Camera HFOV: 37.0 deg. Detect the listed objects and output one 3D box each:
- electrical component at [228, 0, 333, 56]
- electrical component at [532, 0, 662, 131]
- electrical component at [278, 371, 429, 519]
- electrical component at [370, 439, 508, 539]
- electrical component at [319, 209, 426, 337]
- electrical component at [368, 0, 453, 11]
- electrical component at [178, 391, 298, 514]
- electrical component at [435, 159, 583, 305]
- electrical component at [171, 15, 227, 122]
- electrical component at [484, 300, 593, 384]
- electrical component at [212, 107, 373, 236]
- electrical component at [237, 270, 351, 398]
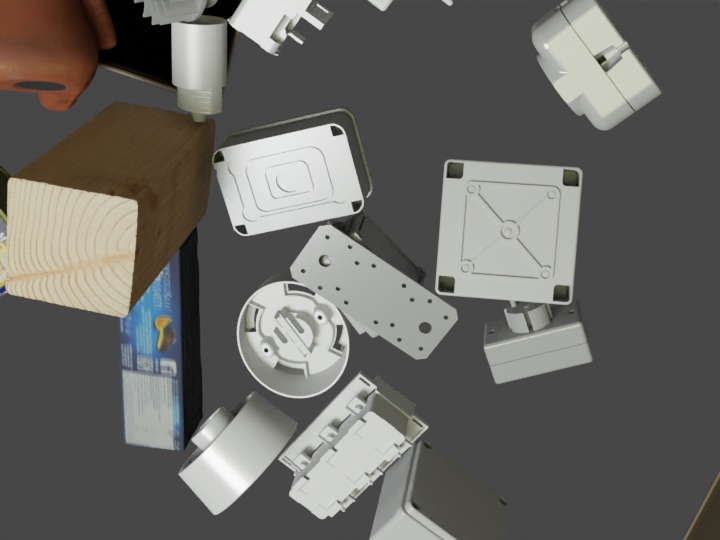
[{"bbox_3d":[-0.065,-0.204,0.826,0.081,0.042,0.063,35,115,-7],"label":"electrical component"},{"bbox_3d":[0.173,-0.155,0.805,0.059,0.053,0.095,-36,103,20],"label":"electrical component"},{"bbox_3d":[-0.009,0.160,0.960,0.079,0.063,0.121,39,113,-9],"label":"electrical component"},{"bbox_3d":[0.072,0.222,0.949,0.109,0.108,0.056,37,115,-8],"label":"electrical component"},{"bbox_3d":[0.000,0.000,0.891,0.061,0.061,0.096,-39,102,21],"label":"electrical component"},{"bbox_3d":[0.045,-0.228,0.797,0.076,0.047,0.083,36,113,-7],"label":"electrical component"},{"bbox_3d":[-0.114,0.155,0.952,0.060,0.108,0.108,44,112,-4],"label":"electrical component"},{"bbox_3d":[0.117,-0.031,0.848,0.109,0.056,0.108,4,93,7],"label":"electrical component"},{"bbox_3d":[-0.127,-0.158,0.854,0.043,0.043,0.081,6,113,6],"label":"electrical component"},{"bbox_3d":[0.143,0.044,0.897,0.083,0.047,0.075,-15,110,14],"label":"electrical component"},{"bbox_3d":[-0.053,-0.080,0.868,0.113,0.057,0.078,-11,111,13],"label":"electrical component"},{"bbox_3d":[-0.054,0.052,0.920,0.099,0.064,0.099,3,113,7],"label":"electrical component"}]
